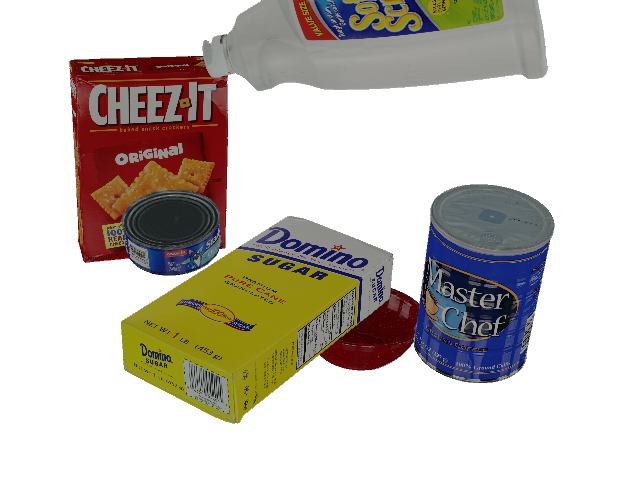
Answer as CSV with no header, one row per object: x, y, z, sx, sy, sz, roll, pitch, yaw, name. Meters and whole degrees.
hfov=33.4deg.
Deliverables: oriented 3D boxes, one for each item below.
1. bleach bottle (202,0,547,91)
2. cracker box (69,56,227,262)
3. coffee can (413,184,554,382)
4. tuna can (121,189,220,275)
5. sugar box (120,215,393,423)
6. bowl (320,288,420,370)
0.035,-0.151,0.794,0.251,0.102,0.068,-9,-30,12,bleach bottle
-0.186,-0.089,1.172,0.164,0.214,0.072,-5,26,-17,cracker box
0.139,0.037,0.922,0.103,0.140,0.103,3,33,-2,coffee can
-0.130,-0.007,0.940,0.086,0.034,0.086,0,37,0,tuna can
-0.037,0.045,0.704,0.093,0.048,0.175,21,38,28,sugar box
0.044,0.107,1.263,0.162,0.055,0.162,4,24,-2,bowl
